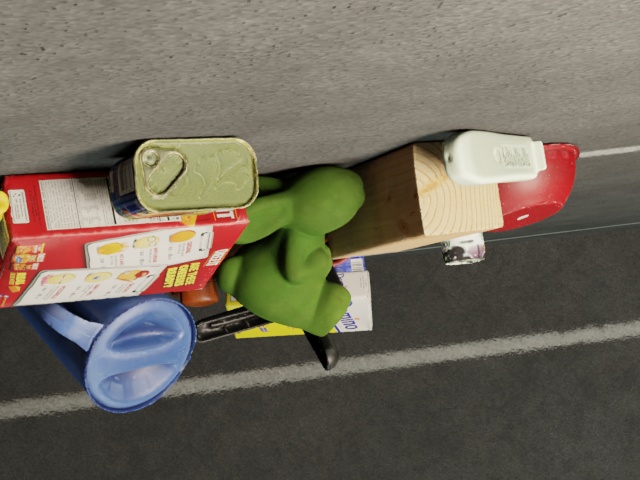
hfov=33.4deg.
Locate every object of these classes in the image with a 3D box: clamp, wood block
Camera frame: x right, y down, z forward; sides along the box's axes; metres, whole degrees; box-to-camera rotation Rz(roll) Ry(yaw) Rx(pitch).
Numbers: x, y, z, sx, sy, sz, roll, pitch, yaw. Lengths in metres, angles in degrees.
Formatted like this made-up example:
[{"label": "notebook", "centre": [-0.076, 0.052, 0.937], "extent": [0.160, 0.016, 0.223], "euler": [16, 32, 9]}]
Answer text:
[{"label": "clamp", "centre": [-0.038, 0.076, 1.196], "extent": [0.165, 0.036, 0.209], "euler": [8, -154, 12]}, {"label": "wood block", "centre": [0.088, -0.039, 1.100], "extent": [0.090, 0.090, 0.206], "euler": [-5, 175, -25]}]

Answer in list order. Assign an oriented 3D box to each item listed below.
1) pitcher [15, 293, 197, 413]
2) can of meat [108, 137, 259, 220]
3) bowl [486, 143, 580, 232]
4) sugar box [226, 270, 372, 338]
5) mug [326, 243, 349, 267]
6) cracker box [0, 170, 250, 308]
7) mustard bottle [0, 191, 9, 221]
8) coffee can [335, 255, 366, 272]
[{"label": "pitcher", "centre": [-0.259, 0.067, 1.155], "extent": [0.144, 0.149, 0.243], "euler": [-27, -138, -31]}, {"label": "can of meat", "centre": [-0.113, -0.048, 0.863], "extent": [0.101, 0.057, 0.084], "euler": [-5, 178, -27]}, {"label": "bowl", "centre": [0.216, -0.050, 1.178], "extent": [0.162, 0.055, 0.162], "euler": [-14, 166, -4]}, {"label": "sugar box", "centre": [-0.024, 0.082, 1.328], "extent": [0.176, 0.048, 0.093], "euler": [-2, 149, 5]}, {"label": "mug", "centre": [-0.009, 0.002, 1.334], "extent": [0.117, 0.093, 0.081], "euler": [-51, -178, -9]}, {"label": "cracker box", "centre": [-0.194, -0.004, 0.992], "extent": [0.213, 0.072, 0.164], "euler": [-5, 158, -25]}, {"label": "mustard bottle", "centre": [-0.331, -0.017, 0.893], "extent": [0.192, 0.058, 0.096], "euler": [-10, 170, 33]}, {"label": "coffee can", "centre": [0.008, 0.021, 1.432], "extent": [0.103, 0.140, 0.103], "euler": [-7, 176, -1]}]
